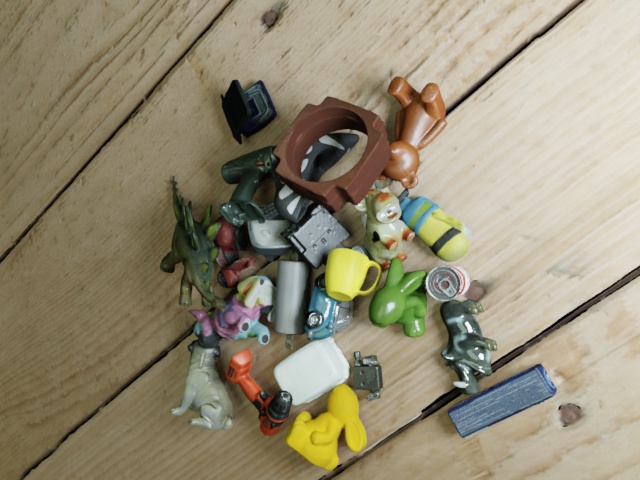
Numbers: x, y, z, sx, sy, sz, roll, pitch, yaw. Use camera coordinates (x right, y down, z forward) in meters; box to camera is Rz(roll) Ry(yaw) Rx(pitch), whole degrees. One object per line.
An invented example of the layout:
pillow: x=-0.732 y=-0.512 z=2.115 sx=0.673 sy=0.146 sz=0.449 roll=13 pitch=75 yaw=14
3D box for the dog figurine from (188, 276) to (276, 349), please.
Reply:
dog figurine: x=-0.217 y=0.173 z=1.303 sx=0.219 sy=0.108 sz=0.191 roll=-1 pitch=63 yaw=39

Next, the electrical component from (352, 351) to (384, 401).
electrical component: x=0.107 y=0.298 z=1.176 sx=0.078 sy=0.045 sz=0.102 roll=0 pitch=88 yaw=24

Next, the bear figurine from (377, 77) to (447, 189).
bear figurine: x=0.176 y=-0.215 z=1.107 sx=0.120 sy=0.131 sz=0.196 roll=28 pitch=87 yaw=37

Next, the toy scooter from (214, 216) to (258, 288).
toy scooter: x=-0.206 y=0.024 z=1.308 sx=0.135 sy=0.075 sz=0.183 roll=-11 pitch=84 yaw=48

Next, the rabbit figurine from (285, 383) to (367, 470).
rabbit figurine: x=0.028 y=0.404 z=1.177 sx=0.162 sy=0.121 sz=0.173 roll=32 pitch=83 yaw=20

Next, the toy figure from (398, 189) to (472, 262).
toy figure: x=0.229 y=-0.029 z=1.109 sx=0.180 sy=0.082 sz=0.089 roll=36 pitch=105 yaw=20

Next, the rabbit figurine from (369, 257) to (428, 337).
rabbit figurine: x=0.162 y=0.125 z=1.086 sx=0.121 sy=0.170 sz=0.159 roll=25 pitch=100 yaw=24

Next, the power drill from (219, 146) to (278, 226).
power drill: x=-0.142 y=-0.138 z=1.252 sx=0.232 sy=0.085 sz=0.207 roll=-6 pitch=55 yaw=26

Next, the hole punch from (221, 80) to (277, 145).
hole punch: x=-0.178 y=-0.323 z=1.324 sx=0.116 sy=0.092 sz=0.142 roll=-38 pitch=73 yaw=51

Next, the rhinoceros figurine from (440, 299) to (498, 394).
rhinoceros figurine: x=0.291 y=0.211 z=1.074 sx=0.112 sy=0.073 sz=0.190 roll=-15 pitch=82 yaw=23

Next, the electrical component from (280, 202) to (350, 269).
electrical component: x=-0.002 y=-0.004 z=1.193 sx=0.115 sy=0.134 sz=0.058 roll=-47 pitch=24 yaw=-8

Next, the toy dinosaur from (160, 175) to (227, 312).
toy dinosaur: x=-0.311 y=0.006 z=1.308 sx=0.472 sy=0.105 sz=0.198 roll=48 pitch=125 yaw=44

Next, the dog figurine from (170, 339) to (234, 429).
dog figurine: x=-0.264 y=0.349 z=1.319 sx=0.172 sy=0.121 sz=0.190 roll=16 pitch=88 yaw=15

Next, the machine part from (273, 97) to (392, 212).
machine part: x=0.025 y=-0.171 z=1.075 sx=0.201 sy=0.087 sz=0.201 roll=29 pitch=82 yaw=30

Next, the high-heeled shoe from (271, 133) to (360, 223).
high-heeled shoe: x=0.004 y=-0.140 z=1.176 sx=0.249 sy=0.086 sz=0.145 roll=-28 pitch=64 yaw=-7

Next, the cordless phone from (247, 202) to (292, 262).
cordless phone: x=-0.075 y=-0.048 z=1.238 sx=0.184 sy=0.088 sz=0.147 roll=-31 pitch=43 yaw=16

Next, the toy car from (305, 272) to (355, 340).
toy car: x=0.026 y=0.151 z=1.199 sx=0.103 sy=0.109 sz=0.161 roll=15 pitch=78 yaw=2

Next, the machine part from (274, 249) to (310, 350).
machine part: x=-0.066 y=0.130 z=1.249 sx=0.079 sy=0.079 sz=0.243 roll=4 pitch=91 yaw=26

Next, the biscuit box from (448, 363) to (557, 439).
biscuit box: x=0.354 y=0.313 z=1.047 sx=0.203 sy=0.059 sz=0.063 roll=-34 pitch=73 yaw=21

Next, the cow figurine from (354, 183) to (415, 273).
cow figurine: x=0.129 y=-0.031 z=1.107 sx=0.085 sy=0.194 sz=0.127 roll=-32 pitch=63 yaw=-18
